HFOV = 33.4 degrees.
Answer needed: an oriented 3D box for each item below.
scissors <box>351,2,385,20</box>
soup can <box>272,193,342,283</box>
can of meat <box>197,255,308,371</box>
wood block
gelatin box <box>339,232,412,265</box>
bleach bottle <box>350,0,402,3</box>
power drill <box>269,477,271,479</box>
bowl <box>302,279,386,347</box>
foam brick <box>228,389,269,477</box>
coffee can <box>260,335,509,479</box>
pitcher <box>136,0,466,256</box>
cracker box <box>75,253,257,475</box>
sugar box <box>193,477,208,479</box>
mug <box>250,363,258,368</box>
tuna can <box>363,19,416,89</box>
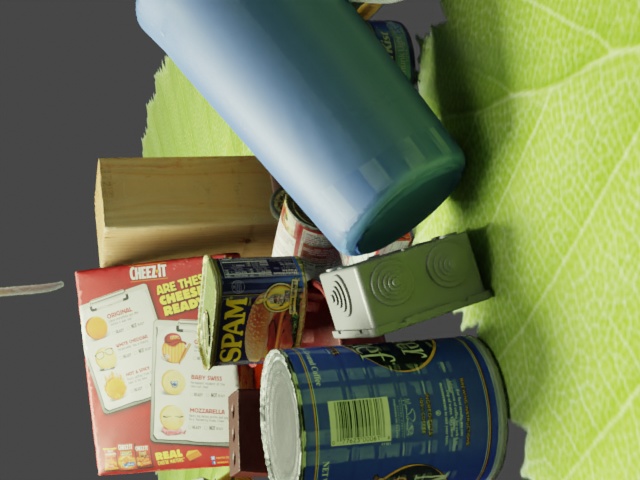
[{"bbox_3d":[0.023,-0.177,0.917,0.016,0.096,0.201,55,-170,3],"label":"scissors"},{"bbox_3d":[-0.006,0.001,0.975,0.102,0.068,0.068,105,156,-45],"label":"soup can"},{"bbox_3d":[-0.060,0.062,0.935,0.057,0.083,0.102,-117,30,-54],"label":"can of meat"},{"bbox_3d":[-0.137,-0.031,1.162,0.091,0.205,0.090,115,149,-57],"label":"wood block"},{"bbox_3d":[0.043,0.001,0.878,0.089,0.030,0.073,106,155,-46],"label":"gelatin box"},{"bbox_3d":[0.046,-0.306,0.777,0.103,0.068,0.251,-171,82,-73],"label":"bleach bottle"},{"bbox_3d":[-0.012,0.205,1.044,0.188,0.057,0.184,-144,50,-72],"label":"power drill"},{"bbox_3d":[0.020,0.113,0.921,0.162,0.055,0.162,178,90,-73],"label":"bowl"},{"bbox_3d":[-0.057,0.182,0.998,0.053,0.051,0.078,132,138,-66],"label":"foam brick"},{"bbox_3d":[0.040,0.119,0.711,0.103,0.140,0.103,178,90,-73],"label":"coffee can"},{"bbox_3d":[-0.012,-0.106,0.760,0.145,0.149,0.243,-44,73,21],"label":"pitcher"},{"bbox_3d":[-0.154,0.127,1.105,0.072,0.164,0.214,-6,-90,-80],"label":"cracker box"},{"bbox_3d":[-0.107,0.338,1.238,0.176,0.048,0.093,49,-154,-61],"label":"sugar box"},{"bbox_3d":[-0.033,0.076,1.049,0.117,0.081,0.093,152,115,-71],"label":"mug"},{"bbox_3d":[0.045,-0.131,0.845,0.086,0.033,0.086,178,90,-73],"label":"tuna can"}]
